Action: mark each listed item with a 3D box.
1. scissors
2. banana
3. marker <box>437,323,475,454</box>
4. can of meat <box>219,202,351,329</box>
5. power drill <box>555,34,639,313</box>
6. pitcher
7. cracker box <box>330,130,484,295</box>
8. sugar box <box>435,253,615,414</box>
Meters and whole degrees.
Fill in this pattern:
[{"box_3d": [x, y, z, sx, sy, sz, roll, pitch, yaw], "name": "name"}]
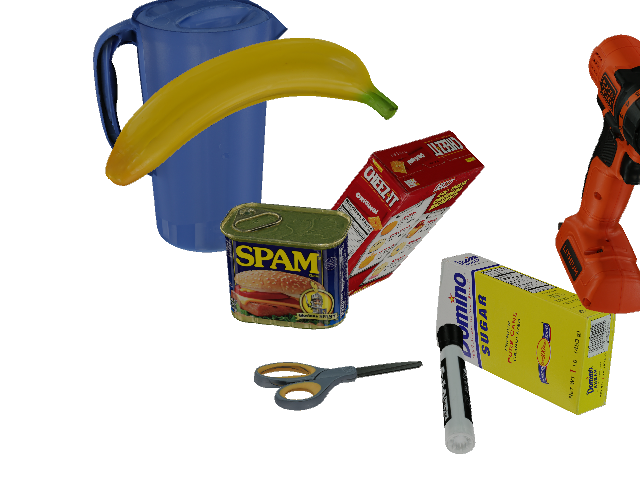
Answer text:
[{"box_3d": [0.026, 0.161, 1.205, 0.201, 0.016, 0.096, 1, 24, -8], "name": "scissors"}, {"box_3d": [-0.049, -0.091, 0.685, 0.197, 0.070, 0.037, -17, -24, -15], "name": "banana"}, {"box_3d": [0.091, 0.096, 0.722, 0.020, 0.020, 0.121, 0, 32, 3], "name": "marker"}, {"box_3d": [-0.026, 0.022, 0.863, 0.102, 0.084, 0.057, 6, 30, 13], "name": "can of meat"}, {"box_3d": [0.234, -0.039, 0.804, 0.057, 0.188, 0.184, 3, 34, -4], "name": "power drill"}, {"box_3d": [-0.125, -0.114, 1.064, 0.149, 0.243, 0.144, 14, 29, 23], "name": "pitcher"}, {"box_3d": [0.070, -0.023, 1.245, 0.163, 0.072, 0.214, -21, -25, -49], "name": "cracker box"}, {"box_3d": [0.179, 0.080, 0.962, 0.048, 0.093, 0.176, -12, 22, -38], "name": "sugar box"}]
